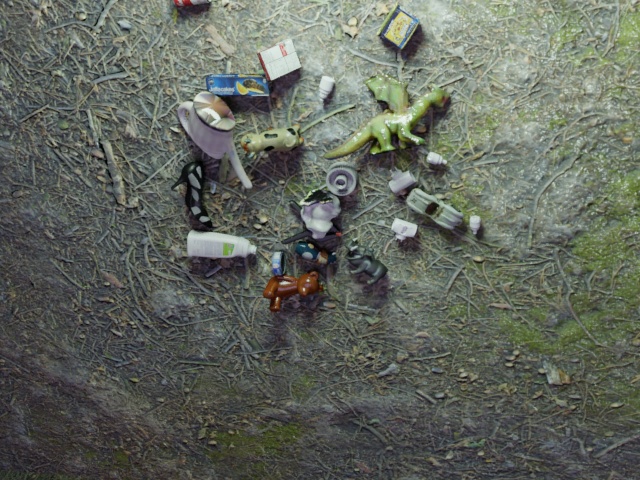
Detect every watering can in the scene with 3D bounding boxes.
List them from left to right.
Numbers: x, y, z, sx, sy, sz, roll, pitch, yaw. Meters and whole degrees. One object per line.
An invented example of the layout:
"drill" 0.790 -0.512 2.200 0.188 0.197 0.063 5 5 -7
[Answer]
"watering can" -0.320 -0.326 1.640 0.348 0.106 0.220 43 148 3

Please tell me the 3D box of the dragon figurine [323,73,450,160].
"dragon figurine" 0.193 -0.385 1.581 0.410 0.123 0.241 -6 99 11

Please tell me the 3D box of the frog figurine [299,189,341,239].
"frog figurine" 0.005 -0.088 1.750 0.137 0.125 0.156 -16 128 -1
